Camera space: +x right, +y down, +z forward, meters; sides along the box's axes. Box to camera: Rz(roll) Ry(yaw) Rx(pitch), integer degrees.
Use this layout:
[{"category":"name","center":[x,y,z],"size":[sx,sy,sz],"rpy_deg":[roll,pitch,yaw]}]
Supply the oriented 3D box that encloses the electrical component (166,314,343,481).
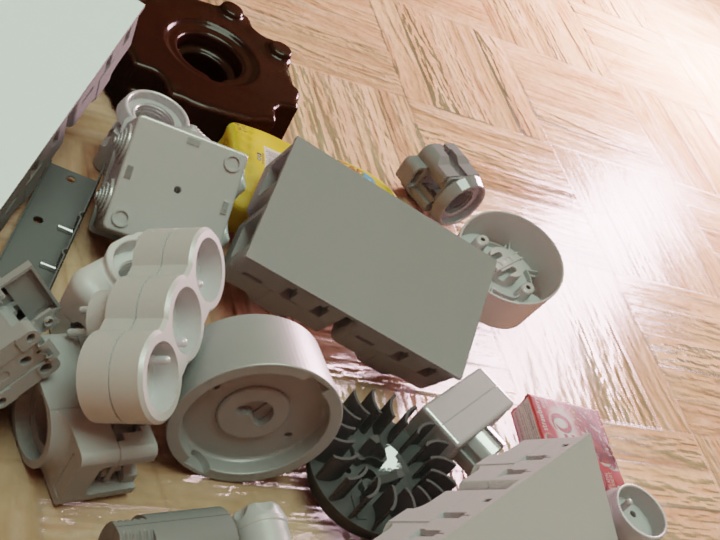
[{"category":"electrical component","center":[-0.069,0.075,0.673],"size":[0.108,0.108,0.060],"rpy_deg":[15,36,-27]}]

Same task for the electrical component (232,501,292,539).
[{"category":"electrical component","center":[-0.055,0.170,0.637],"size":[0.035,0.035,0.061],"rpy_deg":[7,47,-34]}]

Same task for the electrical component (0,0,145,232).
[{"category":"electrical component","center":[-0.244,-0.129,0.736],"size":[0.105,0.060,0.186],"rpy_deg":[31,64,-8]}]

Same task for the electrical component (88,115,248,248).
[{"category":"electrical component","center":[-0.136,-0.056,0.768],"size":[0.100,0.048,0.099],"rpy_deg":[19,84,-22]}]

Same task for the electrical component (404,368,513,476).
[{"category":"electrical component","center":[0.081,0.125,0.786],"size":[0.075,0.047,0.083],"rpy_deg":[47,38,14]}]

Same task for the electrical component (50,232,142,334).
[{"category":"electrical component","center":[-0.149,0.017,0.707],"size":[0.054,0.059,0.095],"rpy_deg":[43,37,9]}]

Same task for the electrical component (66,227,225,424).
[{"category":"electrical component","center":[-0.134,0.029,0.625],"size":[0.074,0.052,0.138],"rpy_deg":[-1,42,16]}]

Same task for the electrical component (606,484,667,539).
[{"category":"electrical component","center":[0.186,0.185,0.781],"size":[0.043,0.077,0.079],"rpy_deg":[42,37,8]}]

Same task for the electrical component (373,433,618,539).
[{"category":"electrical component","center":[0.089,0.185,0.676],"size":[0.186,0.060,0.105],"rpy_deg":[-19,95,-49]}]

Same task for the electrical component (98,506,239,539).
[{"category":"electrical component","center":[-0.113,0.157,0.597],"size":[0.081,0.043,0.043],"rpy_deg":[3,48,-37]}]

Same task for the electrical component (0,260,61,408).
[{"category":"electrical component","center":[-0.203,0.038,0.596],"size":[0.081,0.042,0.064],"rpy_deg":[-37,53,-15]}]

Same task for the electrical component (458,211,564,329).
[{"category":"electrical component","center":[0.122,0.001,0.942],"size":[0.099,0.064,0.099],"rpy_deg":[22,39,-19]}]

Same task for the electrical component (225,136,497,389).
[{"category":"electrical component","center":[0.000,0.000,0.804],"size":[0.186,0.060,0.105],"rpy_deg":[31,60,-19]}]

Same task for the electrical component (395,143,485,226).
[{"category":"electrical component","center":[0.080,-0.079,1.001],"size":[0.078,0.058,0.057],"rpy_deg":[-8,52,-44]}]

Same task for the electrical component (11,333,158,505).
[{"category":"electrical component","center":[-0.166,0.085,0.627],"size":[0.056,0.050,0.089],"rpy_deg":[-1,50,-40]}]

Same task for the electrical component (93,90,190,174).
[{"category":"electrical component","center":[-0.165,-0.100,0.824],"size":[0.058,0.057,0.078],"rpy_deg":[28,37,-12]}]
